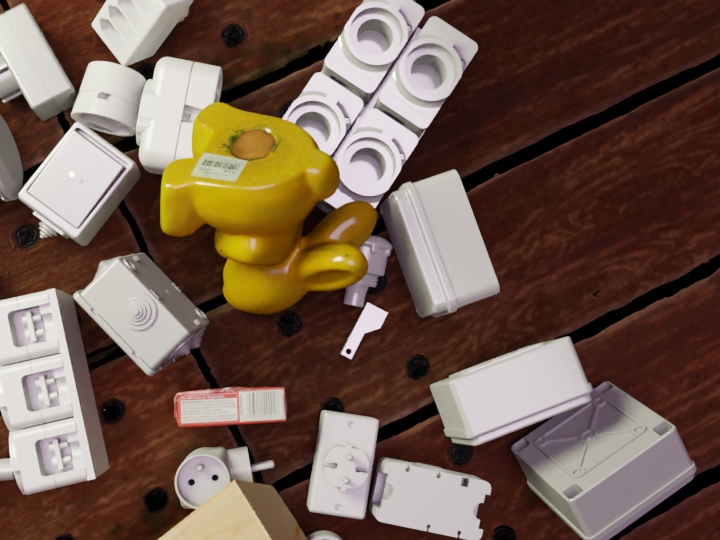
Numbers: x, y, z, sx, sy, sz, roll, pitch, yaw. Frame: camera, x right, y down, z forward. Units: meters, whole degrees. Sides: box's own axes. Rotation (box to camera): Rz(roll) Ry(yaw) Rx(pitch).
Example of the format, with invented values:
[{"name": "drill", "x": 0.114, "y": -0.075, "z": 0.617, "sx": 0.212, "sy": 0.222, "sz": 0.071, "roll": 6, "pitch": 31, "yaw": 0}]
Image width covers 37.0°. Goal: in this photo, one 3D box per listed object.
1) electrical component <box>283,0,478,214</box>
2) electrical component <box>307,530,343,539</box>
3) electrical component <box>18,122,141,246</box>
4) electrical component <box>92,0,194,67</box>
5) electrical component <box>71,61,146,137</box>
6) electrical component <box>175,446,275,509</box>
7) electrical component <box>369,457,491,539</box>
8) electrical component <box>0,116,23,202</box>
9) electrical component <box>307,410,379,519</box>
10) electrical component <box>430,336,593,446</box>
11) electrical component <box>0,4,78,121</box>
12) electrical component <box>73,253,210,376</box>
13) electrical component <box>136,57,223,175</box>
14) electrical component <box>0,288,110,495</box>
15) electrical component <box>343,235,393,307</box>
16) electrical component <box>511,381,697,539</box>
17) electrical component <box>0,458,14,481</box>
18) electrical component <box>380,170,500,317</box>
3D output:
[{"name": "electrical component", "x": 0.007, "y": -0.140, "z": 0.925, "sx": 0.105, "sy": 0.060, "sz": 0.186, "roll": 33, "pitch": 82, "yaw": -2}, {"name": "electrical component", "x": -0.029, "y": 0.239, "z": 0.886, "sx": 0.043, "sy": 0.062, "sz": 0.043, "roll": 1, "pitch": 85, "yaw": -6}, {"name": "electrical component", "x": -0.236, "y": -0.066, "z": 0.892, "sx": 0.062, "sy": 0.061, "sz": 0.096, "roll": 37, "pitch": 82, "yaw": -2}, {"name": "electrical component", "x": -0.171, "y": -0.223, "z": 0.911, "sx": 0.047, "sy": 0.083, "sz": 0.076, "roll": 52, "pitch": 44, "yaw": 1}, {"name": "electrical component", "x": -0.210, "y": -0.144, "z": 0.906, "sx": 0.055, "sy": 0.055, "sz": 0.047, "roll": 13, "pitch": 80, "yaw": -5}, {"name": "electrical component", "x": -0.109, "y": 0.165, "z": 0.876, "sx": 0.079, "sy": 0.077, "sz": 0.043, "roll": -10, "pitch": 86, "yaw": -7}, {"name": "electrical component", "x": 0.057, "y": 0.191, "z": 0.902, "sx": 0.089, "sy": 0.056, "sz": 0.050, "roll": 13, "pitch": 84, "yaw": -5}, {"name": "electrical component", "x": -0.312, "y": -0.091, "z": 0.878, "sx": 0.051, "sy": 0.080, "sz": 0.080, "roll": -16, "pitch": 87, "yaw": -2}, {"name": "electrical component", "x": -0.013, "y": 0.161, "z": 0.888, "sx": 0.047, "sy": 0.076, "sz": 0.083, "roll": 9, "pitch": 84, "yaw": -5}, {"name": "electrical component", "x": 0.122, "y": 0.100, "z": 0.891, "sx": 0.109, "sy": 0.108, "sz": 0.056, "roll": -20, "pitch": 85, "yaw": -7}, {"name": "electrical component", "x": -0.291, "y": -0.164, "z": 0.902, "sx": 0.076, "sy": 0.047, "sz": 0.083, "roll": -30, "pitch": 89, "yaw": -8}, {"name": "electrical component", "x": -0.173, "y": 0.032, "z": 0.872, "sx": 0.048, "sy": 0.099, "sz": 0.099, "roll": -44, "pitch": 90, "yaw": 5}, {"name": "electrical component", "x": -0.154, "y": -0.128, "z": 0.910, "sx": 0.059, "sy": 0.054, "sz": 0.095, "roll": 10, "pitch": 84, "yaw": -5}, {"name": "electrical component", "x": -0.252, "y": 0.097, "z": 0.861, "sx": 0.062, "sy": 0.089, "sz": 0.150, "roll": -13, "pitch": 86, "yaw": -7}, {"name": "electrical component", "x": 0.000, "y": 0.000, "z": 0.920, "sx": 0.048, "sy": 0.048, "sz": 0.062, "roll": 11, "pitch": 90, "yaw": -5}, {"name": "electrical component", "x": 0.200, "y": 0.157, "z": 0.890, "sx": 0.109, "sy": 0.109, "sz": 0.056, "roll": -33, "pitch": 113, "yaw": -8}, {"name": "electrical component", "x": -0.313, "y": 0.164, "z": 0.872, "sx": 0.062, "sy": 0.048, "sz": 0.048, "roll": -3, "pitch": 85, "yaw": -13}, {"name": "electrical component", "x": 0.065, "y": -0.020, "z": 0.911, "sx": 0.057, "sy": 0.078, "sz": 0.113, "roll": -19, "pitch": 87, "yaw": -10}]
